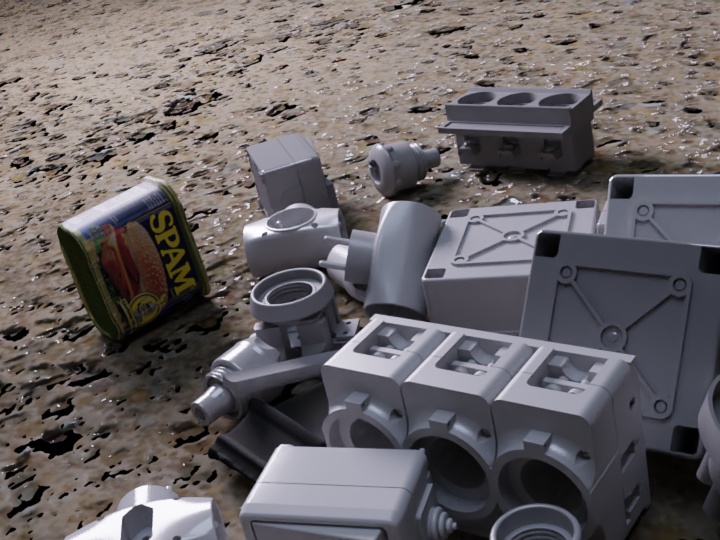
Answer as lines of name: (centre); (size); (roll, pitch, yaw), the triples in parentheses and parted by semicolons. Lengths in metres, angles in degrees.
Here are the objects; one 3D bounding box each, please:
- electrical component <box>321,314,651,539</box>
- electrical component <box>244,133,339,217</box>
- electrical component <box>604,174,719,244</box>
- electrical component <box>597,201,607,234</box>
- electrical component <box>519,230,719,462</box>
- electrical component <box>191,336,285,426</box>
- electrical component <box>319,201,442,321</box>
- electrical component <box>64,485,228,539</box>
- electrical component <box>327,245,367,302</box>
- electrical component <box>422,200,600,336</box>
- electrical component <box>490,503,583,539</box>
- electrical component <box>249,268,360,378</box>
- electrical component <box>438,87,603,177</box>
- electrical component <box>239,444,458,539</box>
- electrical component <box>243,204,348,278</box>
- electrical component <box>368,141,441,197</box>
electrical component: (0.060, 0.084, 0.541); (0.150, 0.089, 0.062); (8, 33, 36)
electrical component: (-0.062, -0.080, 0.958); (0.061, 0.061, 0.096); (-18, 26, -9)
electrical component: (0.196, 0.003, 0.615); (0.109, 0.108, 0.056); (3, -10, 29)
electrical component: (0.191, -0.019, 0.715); (0.047, 0.065, 0.076); (0, 29, 24)
electrical component: (0.143, 0.039, 0.567); (0.109, 0.108, 0.056); (7, -6, 35)
electrical component: (-0.079, 0.074, 0.679); (0.043, 0.043, 0.062); (12, 37, 41)
electrical component: (0.012, -0.007, 0.745); (0.079, 0.044, 0.077); (9, 68, 4)
electrical component: (-0.110, 0.139, 0.562); (0.077, 0.043, 0.079); (-14, 26, -3)
electrical component: (0.000, 0.000, 0.796); (0.040, 0.040, 0.046); (-23, 22, -20)
electrical component: (0.106, 0.001, 0.724); (0.109, 0.056, 0.108); (-3, 28, 19)
electrical component: (0.081, 0.135, 0.481); (0.040, 0.046, 0.040); (-11, 26, 5)
electrical component: (-0.042, 0.035, 0.723); (0.078, 0.057, 0.058); (-6, 27, 13)
electrical component: (0.142, -0.123, 0.948); (0.121, 0.063, 0.079); (8, 33, 36)
electrical component: (-0.002, 0.127, 0.516); (0.096, 0.061, 0.061); (-2, 28, 21)
electrical component: (-0.049, -0.030, 0.871); (0.077, 0.044, 0.079); (-10, 26, 7)
electrical component: (0.041, -0.094, 0.960); (0.062, 0.048, 0.048); (-15, 25, -21)
